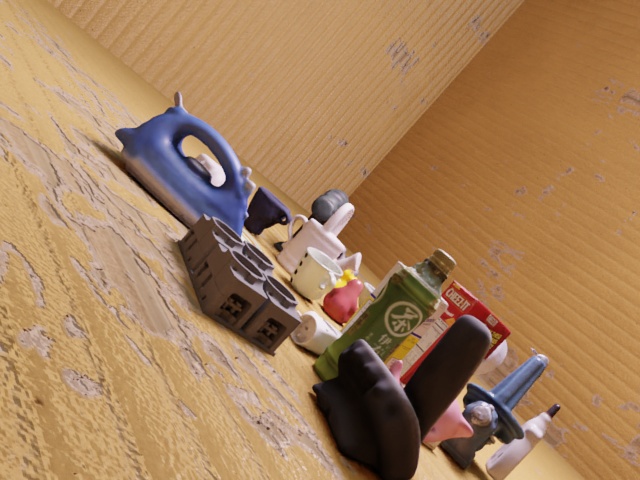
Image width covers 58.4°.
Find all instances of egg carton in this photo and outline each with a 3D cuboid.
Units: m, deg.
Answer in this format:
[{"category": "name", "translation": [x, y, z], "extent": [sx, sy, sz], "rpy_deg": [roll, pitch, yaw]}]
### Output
[{"category": "egg carton", "translation": [-0.221, -0.117, 1.185], "extent": [0.108, 0.069, 0.150], "rpy_deg": [39, 5, -36]}]

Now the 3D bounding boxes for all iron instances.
[{"category": "iron", "translation": [-0.185, -0.106, 0.897], "extent": [0.258, 0.141, 0.119], "rpy_deg": [42, 4, 3]}]

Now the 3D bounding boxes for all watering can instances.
[{"category": "watering can", "translation": [0.012, 0.005, 1.229], "extent": [0.173, 0.194, 0.101], "rpy_deg": [41, 4, -8]}]

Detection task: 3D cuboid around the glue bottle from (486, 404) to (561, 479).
[{"category": "glue bottle", "translation": [0.369, 0.358, 1.027], "extent": [0.037, 0.173, 0.078], "rpy_deg": [43, 4, 17]}]

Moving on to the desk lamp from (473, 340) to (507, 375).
[{"category": "desk lamp", "translation": [0.259, 0.220, 1.169], "extent": [0.204, 0.213, 0.117], "rpy_deg": [39, 5, -36]}]

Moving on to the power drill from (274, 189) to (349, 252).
[{"category": "power drill", "translation": [-0.012, -0.041, 1.384], "extent": [0.075, 0.208, 0.230], "rpy_deg": [42, 4, 2]}]

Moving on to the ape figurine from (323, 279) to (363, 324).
[{"category": "ape figurine", "translation": [0.052, 0.118, 1.145], "extent": [0.077, 0.092, 0.076], "rpy_deg": [43, 4, 22]}]

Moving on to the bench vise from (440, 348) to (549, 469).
[{"category": "bench vise", "translation": [0.300, 0.275, 0.932], "extent": [0.121, 0.219, 0.208], "rpy_deg": [42, 4, 9]}]

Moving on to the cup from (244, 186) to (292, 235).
[{"category": "cup", "translation": [-0.119, -0.049, 1.264], "extent": [0.117, 0.095, 0.092], "rpy_deg": [45, 5, 35]}]

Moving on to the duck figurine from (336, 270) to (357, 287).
[{"category": "duck figurine", "translation": [0.048, 0.087, 1.474], "extent": [0.105, 0.086, 0.077], "rpy_deg": [41, 4, -8]}]

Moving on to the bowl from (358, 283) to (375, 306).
[{"category": "bowl", "translation": [0.154, 0.190, 1.471], "extent": [0.167, 0.074, 0.167], "rpy_deg": [42, 4, -3]}]

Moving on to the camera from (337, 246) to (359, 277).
[{"category": "camera", "translation": [0.040, 0.059, 1.585], "extent": [0.143, 0.100, 0.137], "rpy_deg": [42, 4, 0]}]

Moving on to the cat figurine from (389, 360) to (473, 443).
[{"category": "cat figurine", "translation": [0.113, 0.199, 0.680], "extent": [0.067, 0.117, 0.127], "rpy_deg": [38, 6, -45]}]

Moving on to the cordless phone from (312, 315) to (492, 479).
[{"category": "cordless phone", "translation": [0.092, 0.142, 0.606], "extent": [0.094, 0.185, 0.147], "rpy_deg": [39, 5, -32]}]
